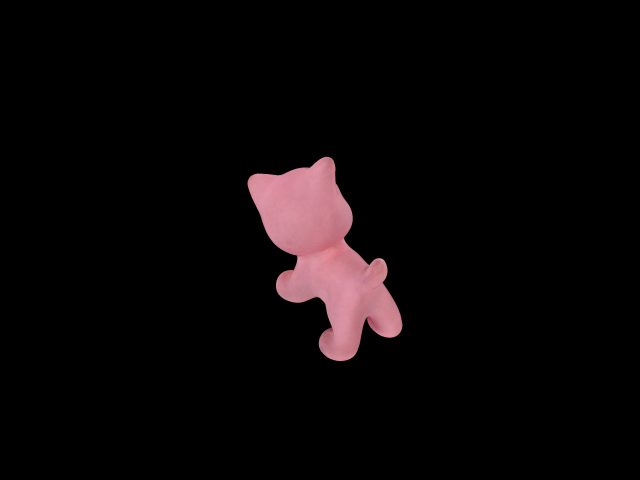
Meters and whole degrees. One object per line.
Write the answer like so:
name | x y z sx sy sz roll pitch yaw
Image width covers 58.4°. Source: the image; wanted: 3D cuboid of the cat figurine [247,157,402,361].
cat figurine | 0.004 0.001 0.400 0.067 0.118 0.127 -26 49 -25
